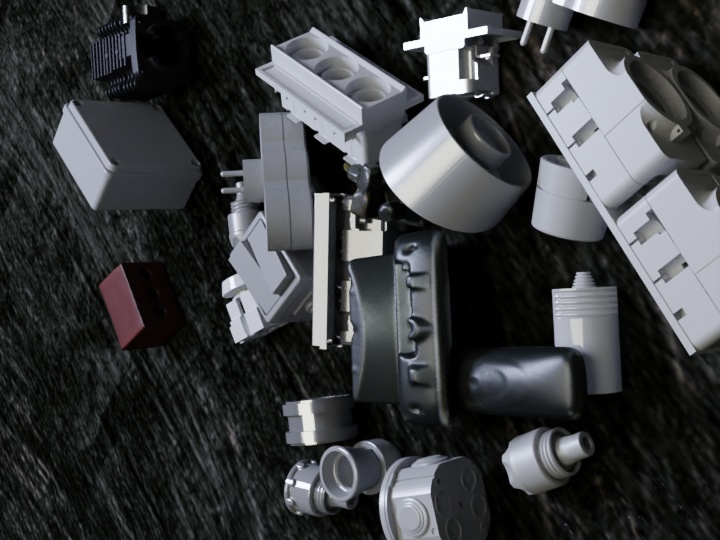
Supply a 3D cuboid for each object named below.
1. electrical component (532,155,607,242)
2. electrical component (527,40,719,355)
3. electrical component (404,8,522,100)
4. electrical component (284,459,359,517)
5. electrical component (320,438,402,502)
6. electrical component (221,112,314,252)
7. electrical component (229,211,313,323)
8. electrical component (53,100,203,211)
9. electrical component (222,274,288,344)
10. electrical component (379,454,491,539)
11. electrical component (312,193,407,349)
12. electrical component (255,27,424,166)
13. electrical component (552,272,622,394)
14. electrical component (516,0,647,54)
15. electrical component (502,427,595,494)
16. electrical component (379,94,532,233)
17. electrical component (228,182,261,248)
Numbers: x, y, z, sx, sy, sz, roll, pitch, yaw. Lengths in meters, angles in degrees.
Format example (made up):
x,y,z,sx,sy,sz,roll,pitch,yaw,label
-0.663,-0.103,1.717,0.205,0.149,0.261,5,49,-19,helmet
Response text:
x,y,z,sx,sy,sz,roll,pitch,yaw,label
0.145,-0.048,0.727,0.055,0.055,0.047,25,113,42,electrical component
0.195,-0.048,0.640,0.060,0.105,0.186,-45,61,36,electrical component
0.077,-0.158,0.801,0.081,0.042,0.063,-1,94,46,electrical component
-0.030,0.190,0.919,0.062,0.048,0.048,5,95,38,electrical component
0.002,0.162,0.876,0.045,0.055,0.045,2,93,45,electrical component
-0.080,-0.075,0.906,0.052,0.074,0.138,95,170,-53,electrical component
-0.064,0.002,0.933,0.061,0.061,0.096,-52,57,33,electrical component
-0.230,-0.113,1.064,0.108,0.109,0.056,53,128,30,electrical component
-0.097,0.031,0.979,0.066,0.048,0.055,-29,78,42,electrical component
0.056,0.178,0.806,0.051,0.080,0.080,-17,79,39,electrical component
0.000,0.000,0.866,0.063,0.079,0.121,2,93,23,electrical component
-0.017,-0.140,0.875,0.121,0.079,0.063,40,148,37,electrical component
0.153,0.042,0.728,0.043,0.043,0.081,-4,88,45,electrical component
0.130,-0.186,0.738,0.138,0.052,0.073,33,114,39,electrical component
0.134,0.130,0.751,0.062,0.043,0.043,-31,70,40,electrical component
0.072,-0.076,0.769,0.064,0.099,0.099,-45,61,29,electrical component
-0.105,-0.051,0.992,0.035,0.035,0.061,-16,78,44,electrical component
